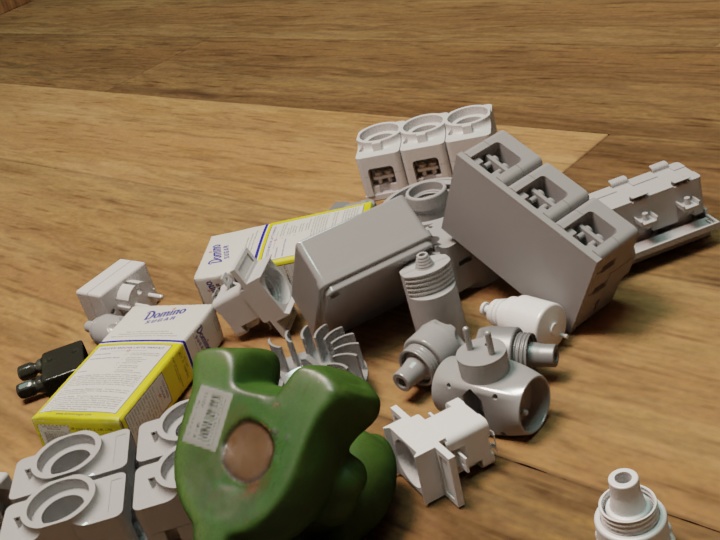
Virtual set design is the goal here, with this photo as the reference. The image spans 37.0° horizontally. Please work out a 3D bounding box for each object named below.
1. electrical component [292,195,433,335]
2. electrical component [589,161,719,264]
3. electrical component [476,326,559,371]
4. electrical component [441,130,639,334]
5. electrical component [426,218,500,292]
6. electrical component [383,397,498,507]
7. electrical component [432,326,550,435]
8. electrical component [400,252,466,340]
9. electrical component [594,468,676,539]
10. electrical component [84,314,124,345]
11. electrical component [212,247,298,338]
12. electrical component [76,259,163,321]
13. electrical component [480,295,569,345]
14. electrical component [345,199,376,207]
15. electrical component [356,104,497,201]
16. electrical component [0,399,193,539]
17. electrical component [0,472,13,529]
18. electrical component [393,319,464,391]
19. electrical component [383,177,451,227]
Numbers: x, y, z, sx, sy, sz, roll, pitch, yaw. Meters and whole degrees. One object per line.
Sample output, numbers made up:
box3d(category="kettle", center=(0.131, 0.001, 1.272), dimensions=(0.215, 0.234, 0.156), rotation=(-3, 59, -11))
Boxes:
box3d(category="electrical component", center=(0.000, 0.000, 0.935), dimensions=(0.109, 0.108, 0.056), rotation=(-25, 69, -17))
box3d(category="electrical component", center=(0.240, -0.045, 0.945), dimensions=(0.121, 0.063, 0.078), rotation=(-20, 28, -7))
box3d(category="electrical component", center=(0.121, 0.065, 0.828), dimensions=(0.062, 0.043, 0.043), rotation=(0, 32, 25))
box3d(category="electrical component", center=(0.147, -0.035, 0.887), dimensions=(0.062, 0.089, 0.150), rotation=(-32, 59, -29))
box3d(category="electrical component", center=(0.103, -0.021, 0.982), dimensions=(0.089, 0.055, 0.050), rotation=(-29, 31, -24))
box3d(category="electrical component", center=(0.057, 0.124, 0.755), dimensions=(0.064, 0.042, 0.081), rotation=(-24, 29, -19))
box3d(category="electrical component", center=(0.092, 0.076, 0.784), dimensions=(0.077, 0.079, 0.043), rotation=(10, 36, 40))
box3d(category="electrical component", center=(0.061, 0.022, 0.898), dimensions=(0.043, 0.081, 0.043), rotation=(-13, 28, 7))
box3d(category="electrical component", center=(0.160, 0.146, 0.636), dimensions=(0.048, 0.062, 0.048), rotation=(-13, 28, 7))
box3d(category="electrical component", center=(-0.246, 0.059, 1.044), dimensions=(0.061, 0.035, 0.035), rotation=(9, 36, 42))
box3d(category="electrical component", center=(-0.097, 0.026, 0.990), dimensions=(0.064, 0.081, 0.042), rotation=(-28, 21, 26))
box3d(category="electrical component", center=(-0.230, 0.028, 1.079), dimensions=(0.077, 0.047, 0.066), rotation=(7, 36, 37))
box3d(category="electrical component", center=(0.130, 0.040, 0.872), dimensions=(0.040, 0.040, 0.078), rotation=(-35, 33, -32))
box3d(category="electrical component", center=(-0.011, -0.051, 1.122), dimensions=(0.061, 0.035, 0.035), rotation=(-14, 28, 10))
box3d(category="electrical component", center=(0.077, -0.135, 1.198), dimensions=(0.150, 0.061, 0.089), rotation=(-9, 28, 13))
box3d(category="electrical component", center=(-0.160, 0.160, 0.785), dimensions=(0.186, 0.060, 0.105), rotation=(-16, 28, 0))
box3d(category="electrical component", center=(-0.311, 0.195, 0.815), dimensions=(0.076, 0.047, 0.083), rotation=(-1, 31, 27))
box3d(category="electrical component", center=(0.052, 0.071, 0.853), dimensions=(0.043, 0.043, 0.062), rotation=(12, 40, 42))
box3d(category="electrical component", center=(0.071, -0.052, 1.051), dimensions=(0.108, 0.060, 0.108), rotation=(-13, 28, 7))
